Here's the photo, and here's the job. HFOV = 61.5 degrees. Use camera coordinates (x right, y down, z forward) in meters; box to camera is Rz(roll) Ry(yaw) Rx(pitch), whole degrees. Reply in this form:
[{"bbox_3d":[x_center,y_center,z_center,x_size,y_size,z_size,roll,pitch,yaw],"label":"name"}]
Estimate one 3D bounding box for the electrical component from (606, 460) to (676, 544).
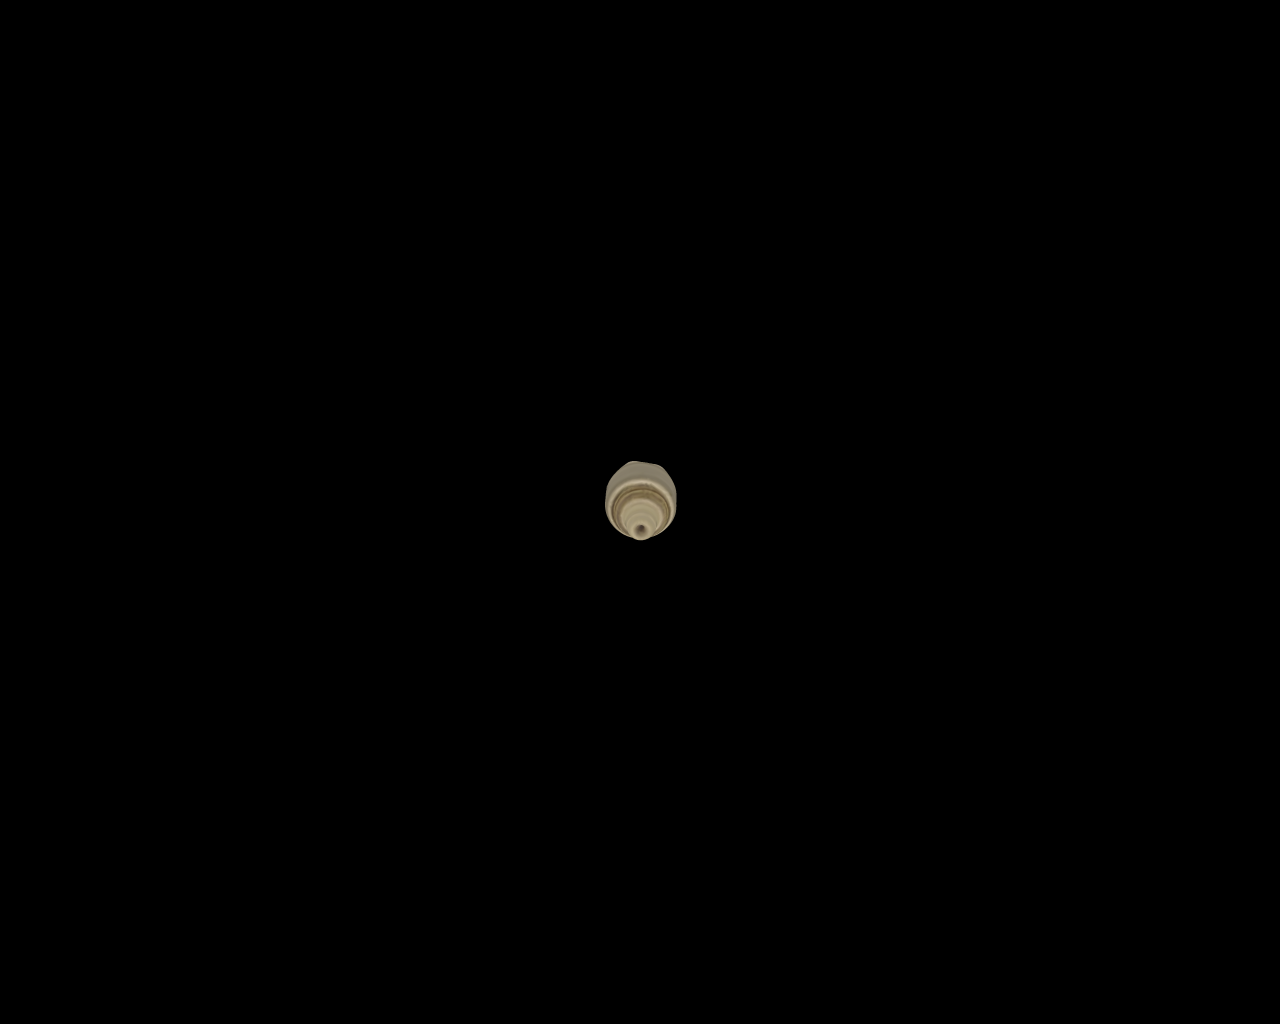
[{"bbox_3d":[0.001,-0.003,0.650,0.043,0.043,0.062,0,27,0],"label":"electrical component"}]
